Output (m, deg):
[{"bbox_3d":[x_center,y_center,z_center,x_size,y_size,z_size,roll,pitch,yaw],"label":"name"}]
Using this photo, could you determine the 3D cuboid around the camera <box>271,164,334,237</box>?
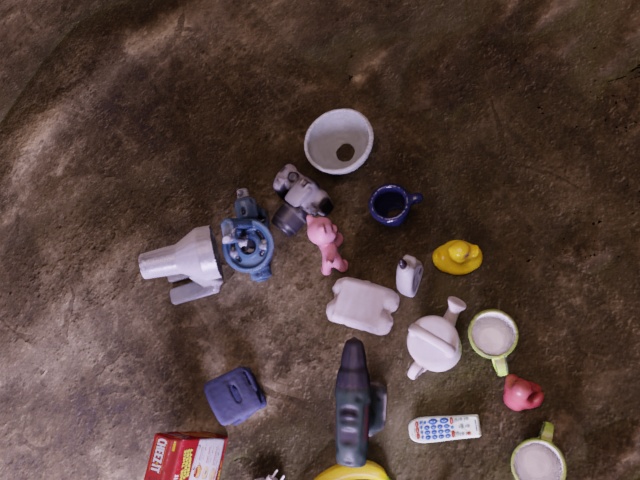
[{"bbox_3d":[-0.063,-0.088,1.333,0.143,0.101,0.137,39,86,23],"label":"camera"}]

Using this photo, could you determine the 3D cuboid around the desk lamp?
[{"bbox_3d":[-0.295,0.061,1.290,0.203,0.214,0.118,-18,69,10],"label":"desk lamp"}]

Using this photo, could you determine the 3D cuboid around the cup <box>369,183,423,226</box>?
[{"bbox_3d":[0.173,-0.071,1.265,0.117,0.095,0.091,-14,70,11],"label":"cup"}]

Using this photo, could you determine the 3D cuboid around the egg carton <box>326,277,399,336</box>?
[{"bbox_3d":[0.092,0.141,1.235,0.150,0.069,0.107,13,77,19],"label":"egg carton"}]

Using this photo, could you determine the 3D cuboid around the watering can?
[{"bbox_3d":[0.222,0.191,1.114,0.100,0.194,0.173,9,76,18],"label":"watering can"}]

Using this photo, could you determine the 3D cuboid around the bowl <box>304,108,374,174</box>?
[{"bbox_3d":[0.051,-0.222,1.358,0.167,0.075,0.167,-5,72,14],"label":"bowl"}]

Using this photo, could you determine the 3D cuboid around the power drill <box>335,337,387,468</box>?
[{"bbox_3d":[0.076,0.315,1.109,0.075,0.209,0.230,-1,73,16],"label":"power drill"}]

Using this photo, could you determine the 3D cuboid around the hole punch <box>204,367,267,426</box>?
[{"bbox_3d":[-0.183,0.335,1.239,0.101,0.091,0.108,-34,67,3],"label":"hole punch"}]

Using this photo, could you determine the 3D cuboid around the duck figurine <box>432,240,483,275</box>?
[{"bbox_3d":[0.288,0.029,1.206,0.104,0.086,0.077,-4,72,15],"label":"duck figurine"}]

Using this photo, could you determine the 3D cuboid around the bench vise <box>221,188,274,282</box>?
[{"bbox_3d":[-0.182,-0.022,1.281,0.121,0.220,0.207,-30,67,5],"label":"bench vise"}]

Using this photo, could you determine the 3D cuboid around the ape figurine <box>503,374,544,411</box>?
[{"bbox_3d":[0.385,0.289,1.093,0.076,0.092,0.077,-37,67,2],"label":"ape figurine"}]

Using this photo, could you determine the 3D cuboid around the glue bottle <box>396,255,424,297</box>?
[{"bbox_3d":[0.179,0.065,1.178,0.037,0.173,0.078,18,79,20],"label":"glue bottle"}]

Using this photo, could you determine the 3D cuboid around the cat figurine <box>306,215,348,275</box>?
[{"bbox_3d":[0.012,0.005,1.274,0.067,0.118,0.128,-16,69,11],"label":"cat figurine"}]
